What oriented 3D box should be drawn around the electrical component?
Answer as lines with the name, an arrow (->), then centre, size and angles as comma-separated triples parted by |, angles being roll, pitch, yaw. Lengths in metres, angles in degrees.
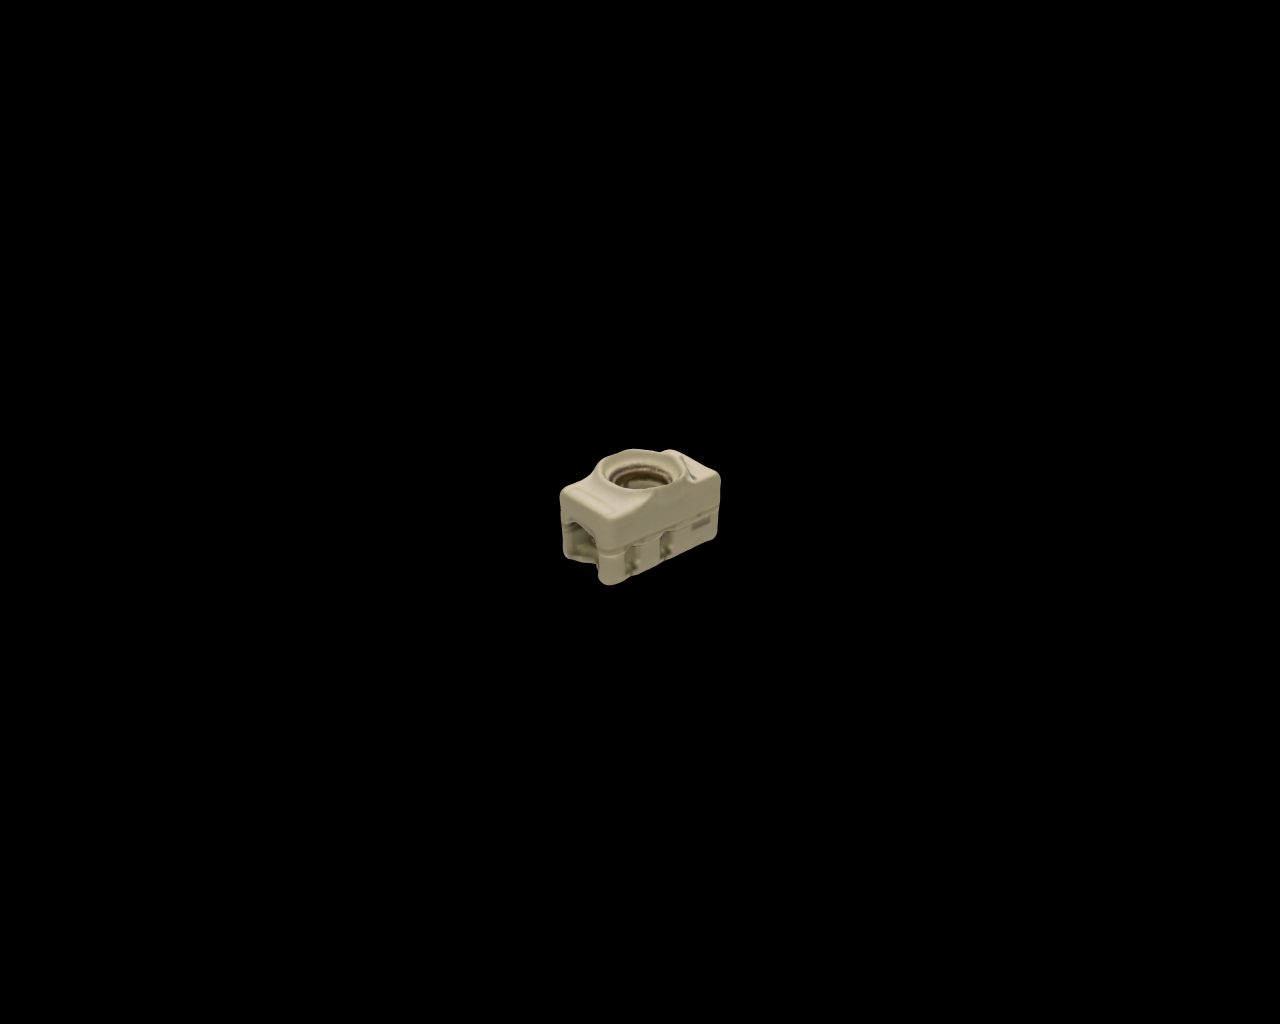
electrical component -> 0.001, -0.003, 0.650 | 0.090, 0.055, 0.050 | -22, 37, -33
